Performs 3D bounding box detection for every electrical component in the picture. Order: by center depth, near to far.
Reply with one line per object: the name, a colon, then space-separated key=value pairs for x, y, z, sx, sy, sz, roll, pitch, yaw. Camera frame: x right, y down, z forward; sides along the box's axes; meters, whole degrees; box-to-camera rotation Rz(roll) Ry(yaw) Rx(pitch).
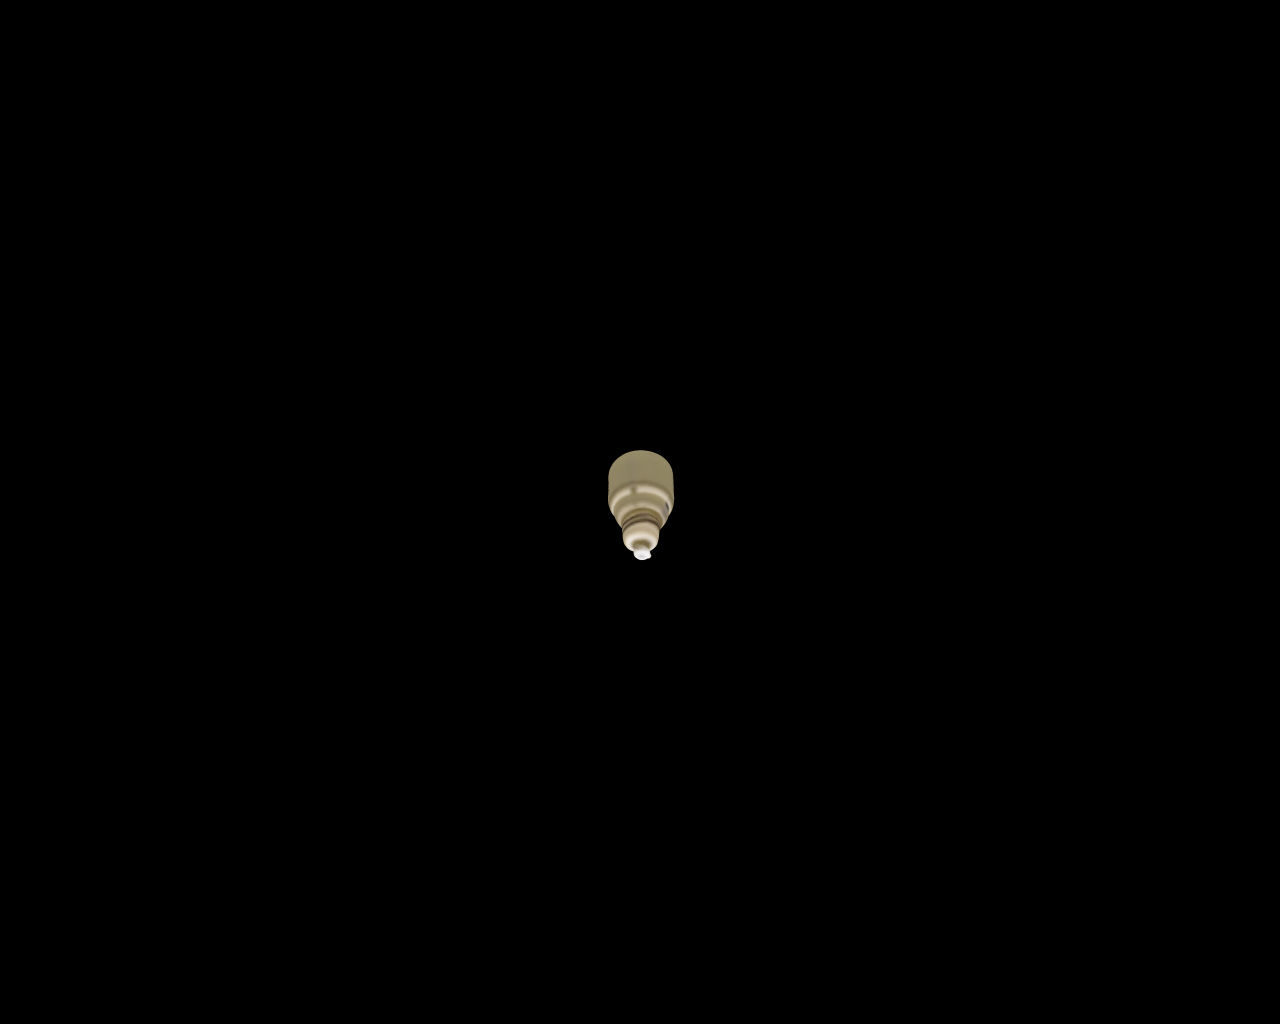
electrical component: x=0.001 y=-0.003 z=0.650 sx=0.040 sy=0.078 sz=0.040 roll=0 pitch=-43 yaw=0
